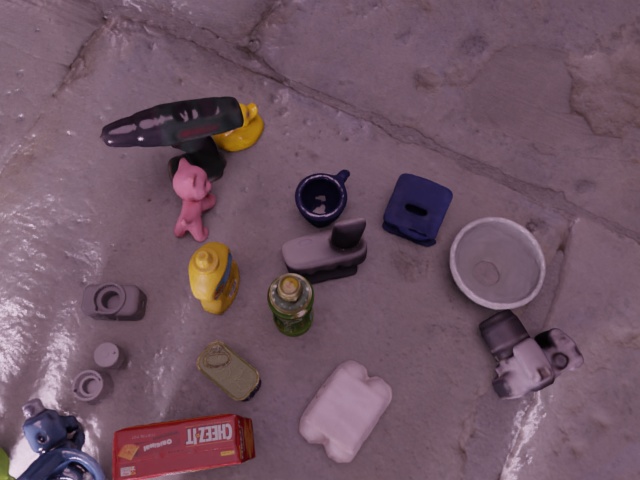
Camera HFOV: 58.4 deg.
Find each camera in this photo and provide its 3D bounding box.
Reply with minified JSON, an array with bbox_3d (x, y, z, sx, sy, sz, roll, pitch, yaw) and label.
[{"bbox_3d":[0.341,0.177,0.952,0.143,0.101,0.136,-25,73,-10],"label":"camera"}]

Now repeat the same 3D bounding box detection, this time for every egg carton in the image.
[{"bbox_3d":[0.041,0.275,0.927,0.107,0.069,0.150,34,73,10],"label":"egg carton"}]

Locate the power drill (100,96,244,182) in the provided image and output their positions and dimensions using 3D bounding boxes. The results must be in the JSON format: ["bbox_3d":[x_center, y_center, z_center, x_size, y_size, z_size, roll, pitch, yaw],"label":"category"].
[{"bbox_3d":[-0.242,-0.169,1.004,0.230,0.208,0.075,-22,72,-8],"label":"power drill"}]

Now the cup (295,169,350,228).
[{"bbox_3d":[0.010,-0.071,1.036,0.091,0.095,0.118,40,74,12],"label":"cup"}]

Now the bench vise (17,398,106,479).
[{"bbox_3d":[-0.398,0.333,0.817,0.207,0.220,0.121,41,75,13],"label":"bench vise"}]

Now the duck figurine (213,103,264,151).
[{"bbox_3d":[-0.158,-0.223,1.090,0.105,0.086,0.077,-33,74,-12],"label":"duck figurine"}]

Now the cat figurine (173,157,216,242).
[{"bbox_3d":[-0.230,-0.076,1.020,0.067,0.118,0.128,6,70,1],"label":"cat figurine"}]

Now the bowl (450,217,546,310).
[{"bbox_3d":[0.304,0.048,1.011,0.167,0.075,0.167,0,70,-1],"label":"bowl"}]

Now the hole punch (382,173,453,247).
[{"bbox_3d":[0.176,-0.053,1.035,0.108,0.091,0.101,21,71,6],"label":"hole punch"}]

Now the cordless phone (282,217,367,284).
[{"bbox_3d":[0.009,0.003,0.962,0.147,0.185,0.094,-16,71,-7],"label":"cordless phone"}]
